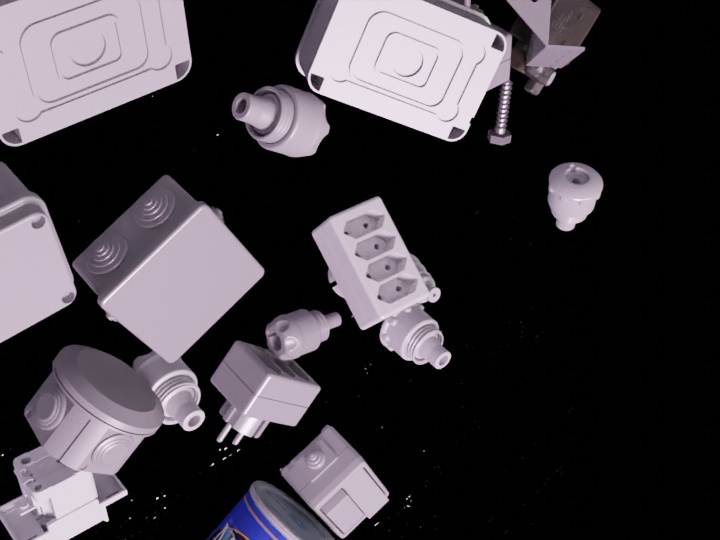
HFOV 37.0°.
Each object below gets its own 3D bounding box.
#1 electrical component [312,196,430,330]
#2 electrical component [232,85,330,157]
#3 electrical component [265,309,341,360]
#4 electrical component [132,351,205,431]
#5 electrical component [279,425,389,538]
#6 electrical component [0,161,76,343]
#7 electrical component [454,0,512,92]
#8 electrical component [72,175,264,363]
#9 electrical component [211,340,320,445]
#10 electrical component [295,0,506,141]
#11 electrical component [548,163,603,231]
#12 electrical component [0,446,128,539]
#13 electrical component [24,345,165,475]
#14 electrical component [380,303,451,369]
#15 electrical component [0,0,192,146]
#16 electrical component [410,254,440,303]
[{"bbox_3d":[0.000,0.000,0.809,0.047,0.083,0.076,-25,176,-29],"label":"electrical component"},{"bbox_3d":[-0.053,-0.097,0.684,0.062,0.043,0.043,11,114,-48],"label":"electrical component"},{"bbox_3d":[-0.041,0.046,0.833,0.061,0.035,0.035,-19,134,-37],"label":"electrical component"},{"bbox_3d":[-0.132,0.087,0.750,0.043,0.062,0.043,-28,139,-27],"label":"electrical component"},{"bbox_3d":[-0.022,0.189,0.958,0.062,0.061,0.096,-42,143,-9],"label":"electrical component"},{"bbox_3d":[-0.221,0.003,0.586,0.113,0.057,0.078,-32,140,-23],"label":"electrical component"},{"bbox_3d":[0.067,-0.161,0.747,0.066,0.047,0.076,-30,140,-25],"label":"electrical component"},{"bbox_3d":[-0.123,-0.001,0.692,0.100,0.048,0.099,-45,144,-6],"label":"electrical component"},{"bbox_3d":[-0.083,0.103,0.829,0.066,0.047,0.076,23,104,-53],"label":"electrical component"},{"bbox_3d":[0.024,-0.139,0.678,0.113,0.057,0.078,17,112,-20],"label":"electrical component"},{"bbox_3d":[0.190,-0.062,0.969,0.048,0.048,0.062,-29,146,-25],"label":"electrical component"},{"bbox_3d":[-0.210,0.153,0.747,0.081,0.042,0.063,-27,135,-28],"label":"electrical component"},{"bbox_3d":[-0.172,0.090,0.699,0.051,0.080,0.080,-51,144,12],"label":"electrical component"},{"bbox_3d":[0.051,0.059,0.916,0.048,0.062,0.048,-27,139,-27],"label":"electrical component"},{"bbox_3d":[-0.151,-0.124,0.547,0.113,0.057,0.078,-28,140,-26],"label":"electrical component"},{"bbox_3d":[0.033,0.006,0.843,0.040,0.078,0.040,-17,119,-33],"label":"electrical component"}]
